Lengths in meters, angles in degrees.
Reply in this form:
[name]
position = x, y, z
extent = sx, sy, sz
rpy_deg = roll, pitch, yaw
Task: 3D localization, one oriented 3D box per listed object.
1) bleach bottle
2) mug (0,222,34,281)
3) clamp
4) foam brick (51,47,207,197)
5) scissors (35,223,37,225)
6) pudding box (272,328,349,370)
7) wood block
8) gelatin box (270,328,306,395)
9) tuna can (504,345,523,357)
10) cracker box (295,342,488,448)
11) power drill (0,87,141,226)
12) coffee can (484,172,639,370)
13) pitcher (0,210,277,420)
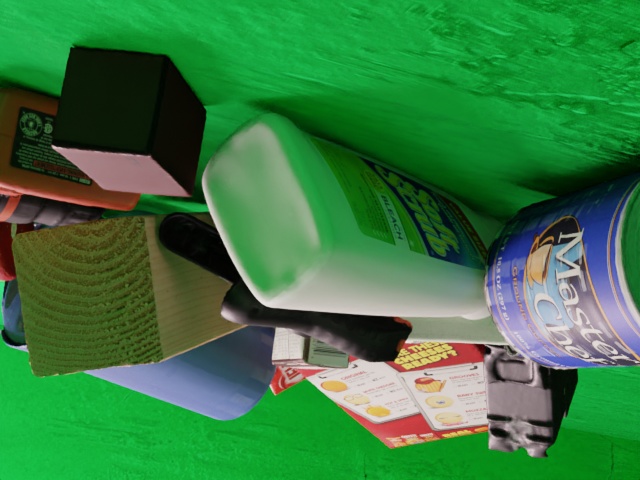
[bleach bottle]
position = 0.048, -0.003, 0.636
extent = 0.068, 0.102, 0.250
rpy_deg = -40, 152, 28
[mug]
position = -0.280, -0.014, 0.868
extent = 0.081, 0.093, 0.117
rpy_deg = 3, -161, 7
[clamp]
position = -0.009, 0.039, 0.629
extent = 0.171, 0.039, 0.120
rpy_deg = 23, -165, -24
[foam brick]
position = -0.094, -0.058, 0.542
extent = 0.053, 0.051, 0.078
rpy_deg = 6, 168, 9
[scissors]
position = -0.335, -0.029, 0.991
extent = 0.202, 0.016, 0.096
rpy_deg = 7, 167, 13
[pudding box]
position = -0.004, 0.043, 0.821
extent = 0.039, 0.113, 0.090
rpy_deg = 10, 170, -16
[wood block]
position = -0.118, 0.030, 0.738
extent = 0.090, 0.091, 0.206
rpy_deg = -8, -179, 13
[gelatin box]
position = -0.029, 0.113, 1.096
extent = 0.073, 0.030, 0.089
rpy_deg = -27, 140, -9
[tuna can]
position = 0.155, 0.041, 0.750
extent = 0.033, 0.086, 0.086
rpy_deg = 8, 169, -5
[cracker box]
position = 0.092, 0.112, 0.980
extent = 0.164, 0.072, 0.213
rpy_deg = -15, 142, 25
[power drill]
position = -0.188, -0.043, 0.682
extent = 0.184, 0.057, 0.188
rpy_deg = 11, 169, -39
[coffee can]
position = 0.165, 0.017, 0.573
extent = 0.102, 0.103, 0.140
rpy_deg = 13, 169, -17
[pitcher]
position = -0.145, 0.070, 0.951
extent = 0.242, 0.145, 0.149
rpy_deg = 32, 166, -38
